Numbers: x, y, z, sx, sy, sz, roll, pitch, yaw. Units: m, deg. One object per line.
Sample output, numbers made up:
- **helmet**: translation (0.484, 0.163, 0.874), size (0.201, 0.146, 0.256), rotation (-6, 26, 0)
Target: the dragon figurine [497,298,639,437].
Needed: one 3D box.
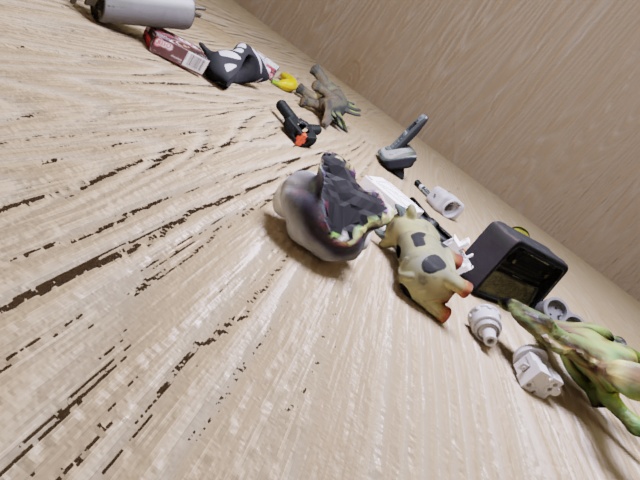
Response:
- **dragon figurine**: translation (0.374, 0.148, 0.785), size (0.241, 0.122, 0.414), rotation (36, 2, -19)

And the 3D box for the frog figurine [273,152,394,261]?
- **frog figurine**: translation (0.002, -0.033, 0.656), size (0.137, 0.124, 0.158), rotation (21, -13, -20)
